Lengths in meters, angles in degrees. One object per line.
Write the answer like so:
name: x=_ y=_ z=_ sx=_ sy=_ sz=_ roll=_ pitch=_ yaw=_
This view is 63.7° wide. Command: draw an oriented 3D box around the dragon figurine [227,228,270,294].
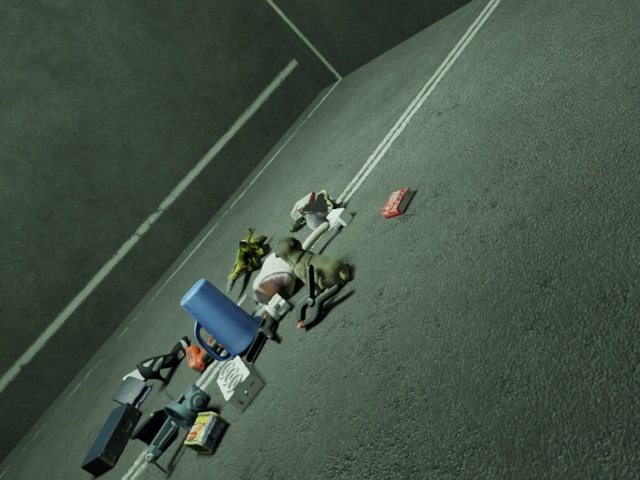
dragon figurine: x=-0.325 y=0.104 z=2.161 sx=0.238 sy=0.122 sz=0.419 roll=-51 pitch=7 yaw=50

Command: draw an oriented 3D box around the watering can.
watering can: x=-0.105 y=0.084 z=1.683 sx=0.343 sy=0.103 sz=0.229 roll=-38 pitch=22 yaw=23

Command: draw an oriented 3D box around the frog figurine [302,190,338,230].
frog figurine: x=0.006 y=-0.094 z=1.861 sx=0.139 sy=0.123 sz=0.157 roll=-62 pitch=-13 yaw=-18
